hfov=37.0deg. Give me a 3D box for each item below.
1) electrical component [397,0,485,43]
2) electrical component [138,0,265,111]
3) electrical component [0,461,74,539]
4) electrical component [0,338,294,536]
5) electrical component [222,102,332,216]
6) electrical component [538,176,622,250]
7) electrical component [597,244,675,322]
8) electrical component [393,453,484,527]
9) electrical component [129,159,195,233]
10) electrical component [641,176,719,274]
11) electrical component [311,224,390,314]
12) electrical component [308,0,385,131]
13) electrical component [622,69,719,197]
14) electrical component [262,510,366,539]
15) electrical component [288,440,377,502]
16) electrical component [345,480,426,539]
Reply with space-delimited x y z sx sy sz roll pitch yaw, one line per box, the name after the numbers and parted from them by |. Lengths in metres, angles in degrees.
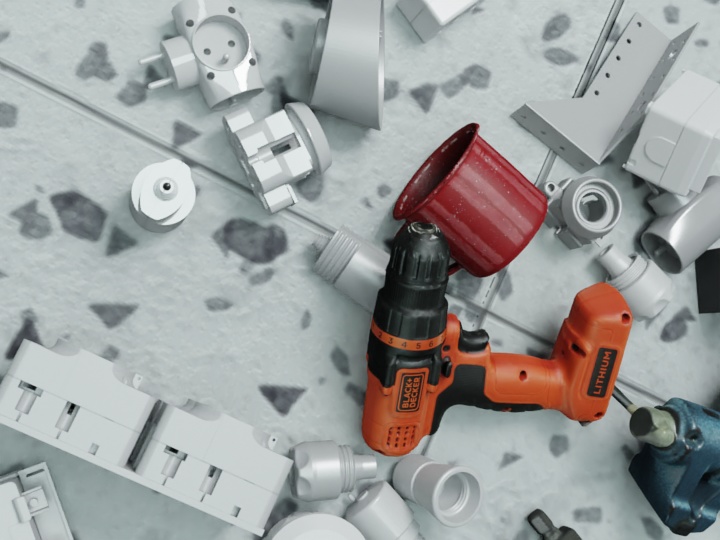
0.058 -0.229 0.828 0.066 0.047 0.076 -38 94 -14 | electrical component
-0.119 -0.153 0.779 0.079 0.044 0.077 -22 91 -15 | electrical component
-0.227 0.199 0.712 0.079 0.063 0.121 -20 90 -15 | electrical component
-0.145 0.105 0.719 0.186 0.105 0.060 26 80 -11 | electrical component
-0.057 -0.087 0.782 0.057 0.058 0.078 -27 92 -12 | electrical component
0.173 -0.046 0.837 0.066 0.055 0.048 45 77 -7 | electrical component
0.215 0.007 0.849 0.062 0.043 0.043 45 77 -5 | electrical component
0.054 0.157 0.784 0.044 0.065 0.044 -3 96 -30 | electrical component
-0.137 -0.052 0.747 0.043 0.081 0.043 1 85 -14 | electrical component
0.258 -0.051 0.864 0.077 0.044 0.079 -39 95 -14 | electrical component
0.000 0.000 0.795 0.081 0.043 0.043 34 78 -1 | electrical component
-0.003 -0.156 0.783 0.064 0.099 0.099 11 83 -7 | electrical component
0.259 -0.108 0.839 0.061 0.061 0.096 30 44 19 | electrical component
-0.034 0.211 0.766 0.080 0.051 0.080 1 85 -14 | electrical component
-0.019 0.144 0.779 0.062 0.043 0.043 -2 86 -15 | electrical component
0.024 0.190 0.787 0.040 0.040 0.078 -43 96 -14 | electrical component
